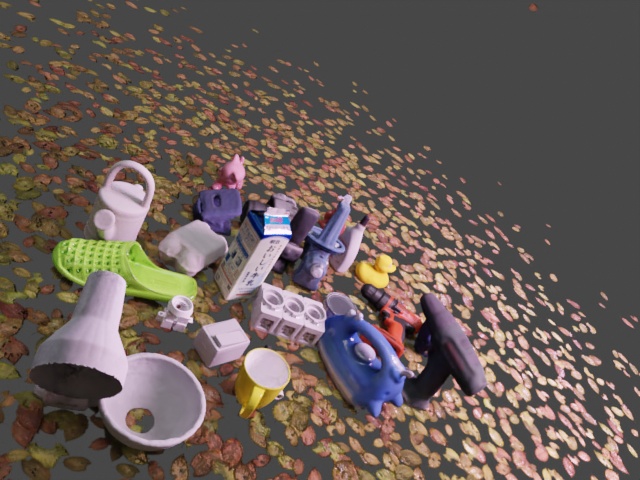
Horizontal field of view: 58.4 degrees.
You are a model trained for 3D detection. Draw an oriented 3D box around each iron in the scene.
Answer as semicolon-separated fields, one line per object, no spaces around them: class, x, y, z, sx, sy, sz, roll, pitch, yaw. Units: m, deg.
iron;0.088;0.233;1.207;0.119;0.141;0.257;-6;49;-46

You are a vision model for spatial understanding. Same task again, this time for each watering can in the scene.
watering can;-0.388;-0.066;1.123;0.101;0.194;0.172;16;35;-26

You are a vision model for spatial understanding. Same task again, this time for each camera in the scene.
camera;-0.126;-0.069;1.459;0.137;0.100;0.143;20;34;-21

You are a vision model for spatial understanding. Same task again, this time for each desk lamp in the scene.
desk lamp;-0.346;0.160;0.836;0.118;0.213;0.203;19;34;-22

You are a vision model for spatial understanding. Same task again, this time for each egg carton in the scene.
egg carton;-0.272;0.018;1.235;0.107;0.069;0.150;38;31;7

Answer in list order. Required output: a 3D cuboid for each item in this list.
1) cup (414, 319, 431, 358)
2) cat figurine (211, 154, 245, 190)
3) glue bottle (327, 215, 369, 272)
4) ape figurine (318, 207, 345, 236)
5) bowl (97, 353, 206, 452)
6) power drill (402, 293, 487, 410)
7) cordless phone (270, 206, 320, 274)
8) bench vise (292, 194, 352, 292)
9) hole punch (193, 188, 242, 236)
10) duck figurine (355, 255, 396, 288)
cup;0.269;0.248;1.399;0.091;0.095;0.118;43;32;15
cat figurine;-0.226;-0.177;1.497;0.067;0.117;0.128;31;31;-6
glue bottle;0.079;0.001;1.484;0.037;0.173;0.078;-1;45;-43
ape figurine;0.044;-0.058;1.611;0.076;0.092;0.078;30;31;-7
bowl;-0.269;0.264;0.897;0.168;0.074;0.167;24;33;-16
power drill;0.247;0.261;1.251;0.076;0.208;0.229;-6;49;-47
cordless phone;-0.094;-0.024;1.346;0.148;0.185;0.094;21;34;-20
bench vise;0.023;0.008;1.378;0.122;0.219;0.207;17;35;-26
hole punch;-0.246;-0.076;1.367;0.101;0.091;0.108;15;36;-28
duck figurine;0.154;0.075;1.537;0.105;0.086;0.077;20;34;-22
